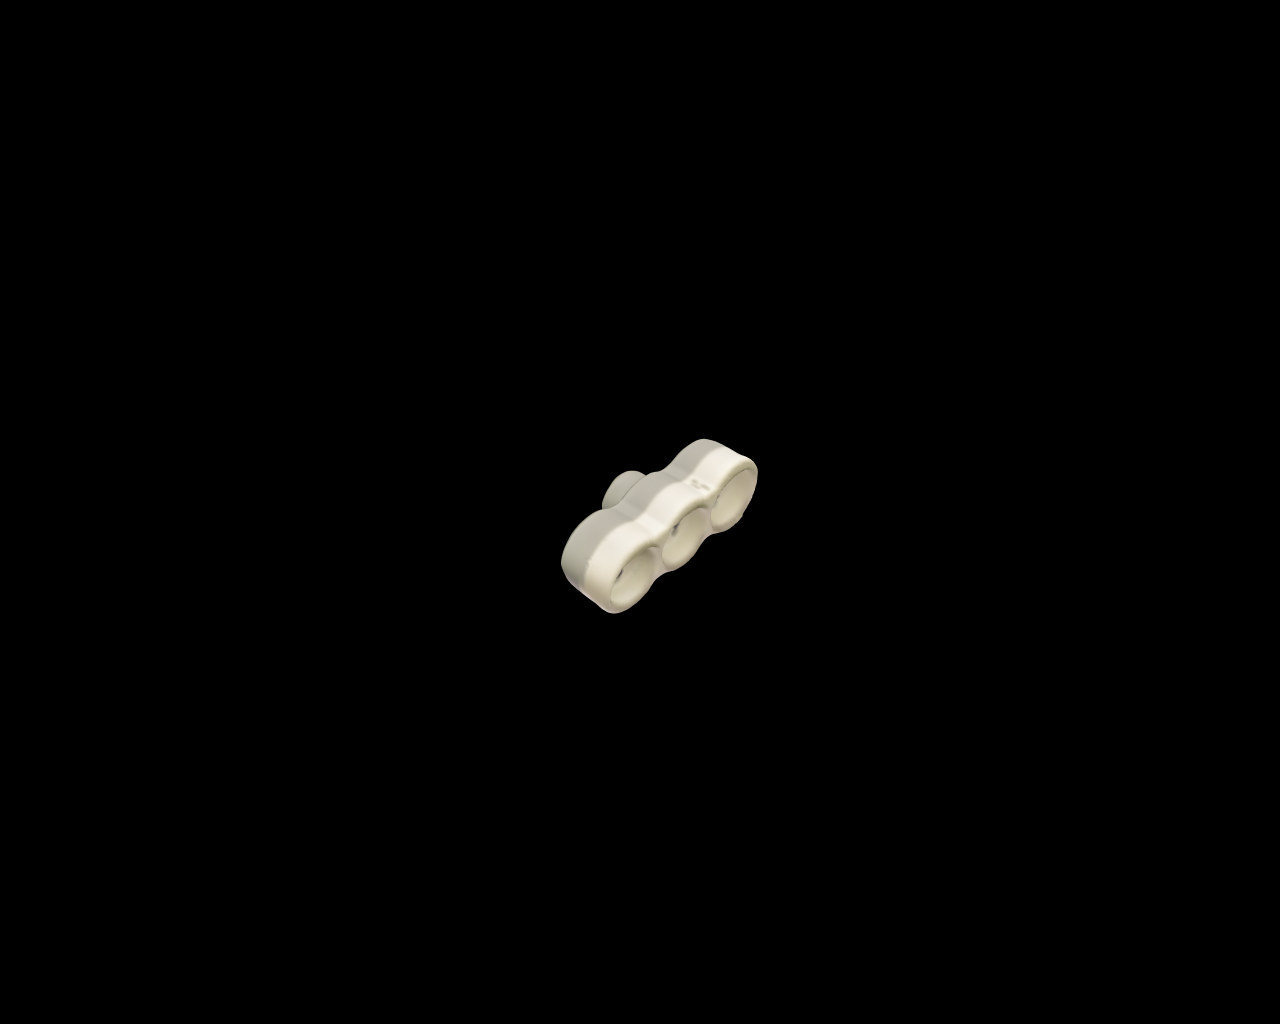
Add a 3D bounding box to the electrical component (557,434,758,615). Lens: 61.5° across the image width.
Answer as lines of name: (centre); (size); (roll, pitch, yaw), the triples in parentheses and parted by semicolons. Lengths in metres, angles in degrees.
electrical component: (0.001, -0.003, 0.650); (0.074, 0.052, 0.138); (33, 54, 29)
